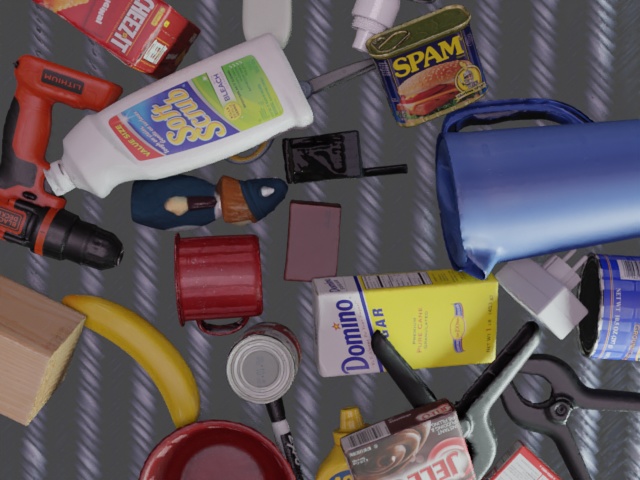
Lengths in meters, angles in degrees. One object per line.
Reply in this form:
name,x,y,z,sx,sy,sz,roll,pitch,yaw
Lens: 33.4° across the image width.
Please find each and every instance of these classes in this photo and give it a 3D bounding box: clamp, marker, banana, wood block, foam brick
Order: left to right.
wood block,-0.349,0.083,1.045,0.206,0.090,0.091,25,117,1
banana,-0.180,0.121,1.078,0.069,0.037,0.198,-37,91,3
marker,-0.034,0.214,1.086,0.020,0.020,0.121,-15,92,2
foam brick,-0.007,0.001,1.060,0.053,0.051,0.078,5,94,-1
clamp,0.119,0.171,1.040,0.164,0.036,0.210,4,110,-9
clamp,0.250,0.161,1.064,0.171,0.039,0.120,43,91,0

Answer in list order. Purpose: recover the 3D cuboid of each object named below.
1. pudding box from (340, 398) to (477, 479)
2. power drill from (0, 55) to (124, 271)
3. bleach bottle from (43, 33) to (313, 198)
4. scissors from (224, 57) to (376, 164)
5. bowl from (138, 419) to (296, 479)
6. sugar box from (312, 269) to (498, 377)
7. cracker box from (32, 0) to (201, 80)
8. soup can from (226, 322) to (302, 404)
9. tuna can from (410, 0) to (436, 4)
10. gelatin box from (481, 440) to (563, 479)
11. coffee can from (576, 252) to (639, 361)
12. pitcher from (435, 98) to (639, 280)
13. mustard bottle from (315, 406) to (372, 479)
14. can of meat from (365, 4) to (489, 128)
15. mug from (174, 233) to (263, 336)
pudding box,0.085,0.211,1.007,0.113,0.039,0.090,-19,108,-1
power drill,-0.261,-0.077,1.063,0.184,0.057,0.188,20,92,-2
bleach bottle,-0.139,-0.102,1.018,0.250,0.068,0.102,-27,92,-5
scissors,-0.023,-0.130,1.073,0.202,0.016,0.096,-5,94,2
bowl,-0.101,0.255,1.072,0.162,0.055,0.162,0,92,2
sugar box,0.082,0.079,1.039,0.176,0.048,0.093,-6,113,-8
cracker box,-0.229,-0.237,1.002,0.213,0.164,0.072,33,95,1
soup can,-0.054,0.119,1.041,0.068,0.102,0.068,0,92,2
tuna can,0.077,-0.260,1.028,0.086,0.086,0.034,20,92,1
gelatin box,0.198,0.259,1.075,0.073,0.030,0.089,42,93,-2
coffee can,0.327,0.067,1.025,0.140,0.103,0.103,4,93,2
pitcher,0.232,-0.060,1.019,0.243,0.145,0.149,-8,104,-1
mustard bottle,0.045,0.262,1.066,0.096,0.058,0.191,-10,92,4
can of meat,0.105,-0.167,1.032,0.102,0.057,0.084,-21,121,3
mug,-0.098,0.047,1.054,0.081,0.093,0.117,-3,122,-3
